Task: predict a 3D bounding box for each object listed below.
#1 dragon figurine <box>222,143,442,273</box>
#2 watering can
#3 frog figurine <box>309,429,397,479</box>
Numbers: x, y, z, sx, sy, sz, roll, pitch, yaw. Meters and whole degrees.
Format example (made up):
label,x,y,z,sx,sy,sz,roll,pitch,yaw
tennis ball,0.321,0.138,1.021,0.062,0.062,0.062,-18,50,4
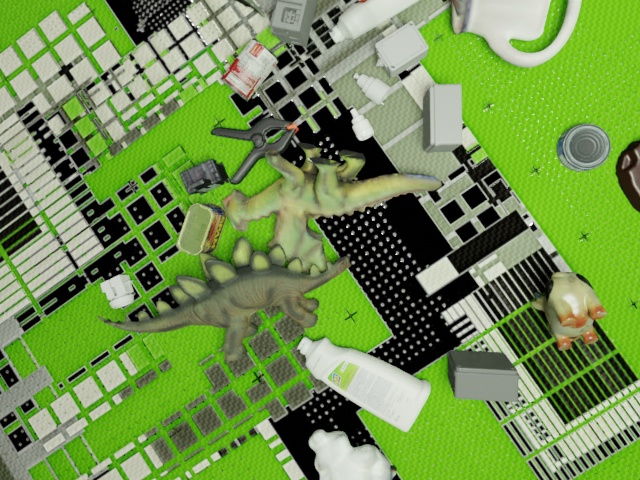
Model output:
label,x,y,z,sx,sy,sz,roll,pitch,yaw
dragon figurine,0.003,-0.050,0.985,0.411,0.124,0.239,14,109,9
watering can,0.357,-0.484,0.928,0.224,0.104,0.348,9,88,8
frog figurine,0.050,0.420,0.950,0.136,0.125,0.159,-38,98,25
